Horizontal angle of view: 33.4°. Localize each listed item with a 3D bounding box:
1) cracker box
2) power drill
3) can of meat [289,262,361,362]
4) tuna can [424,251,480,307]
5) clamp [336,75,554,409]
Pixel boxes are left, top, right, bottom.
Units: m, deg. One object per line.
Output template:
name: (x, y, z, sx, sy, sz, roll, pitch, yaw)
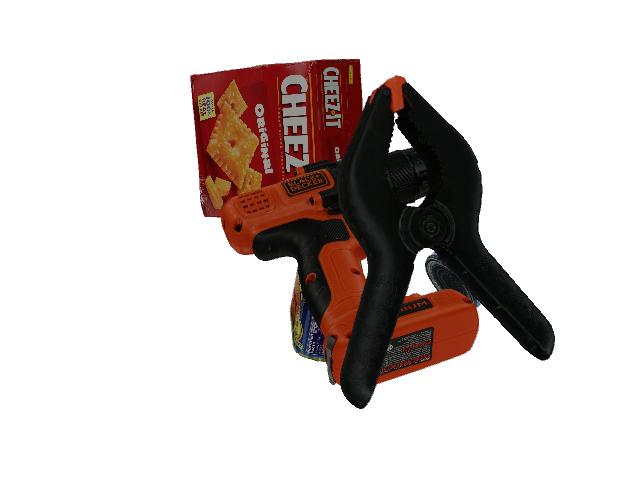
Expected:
cracker box: (-0.049, -0.104, 1.138, 0.071, 0.164, 0.214, -10, 9, -40)
power drill: (0.039, 0.010, 0.772, 0.184, 0.057, 0.188, -18, 45, -12)
can of meat: (0.003, 0.053, 1.004, 0.057, 0.084, 0.102, 6, 29, -7)
tuna can: (0.167, 0.044, 1.291, 0.033, 0.086, 0.086, -39, 14, -18)
clamp: (0.045, 0.003, 0.563, 0.120, 0.171, 0.039, -21, -2, -21)
